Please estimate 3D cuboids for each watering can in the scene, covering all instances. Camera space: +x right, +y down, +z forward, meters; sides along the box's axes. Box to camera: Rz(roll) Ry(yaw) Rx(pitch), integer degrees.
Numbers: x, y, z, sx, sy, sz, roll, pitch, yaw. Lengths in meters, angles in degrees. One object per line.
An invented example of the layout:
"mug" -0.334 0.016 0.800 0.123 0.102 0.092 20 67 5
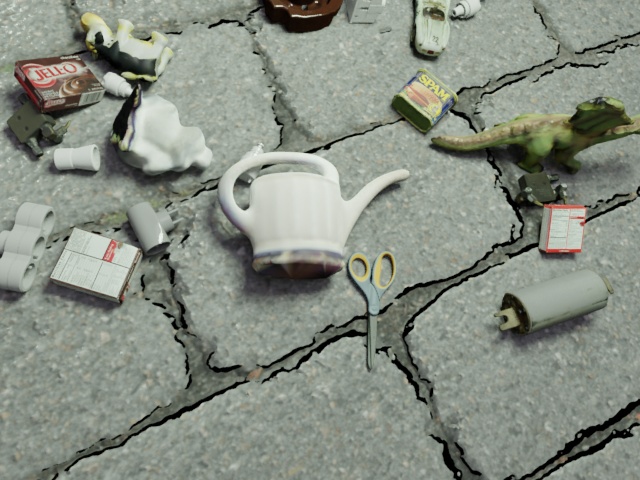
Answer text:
"watering can" 0.003 -0.044 0.872 0.348 0.102 0.228 1 72 -15

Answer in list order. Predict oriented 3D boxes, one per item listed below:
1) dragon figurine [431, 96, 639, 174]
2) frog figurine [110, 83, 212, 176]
"dragon figurine" 0.437 -0.211 0.944 0.411 0.240 0.123 -3 77 -13
"frog figurine" -0.267 -0.174 0.886 0.158 0.121 0.140 20 54 -42
